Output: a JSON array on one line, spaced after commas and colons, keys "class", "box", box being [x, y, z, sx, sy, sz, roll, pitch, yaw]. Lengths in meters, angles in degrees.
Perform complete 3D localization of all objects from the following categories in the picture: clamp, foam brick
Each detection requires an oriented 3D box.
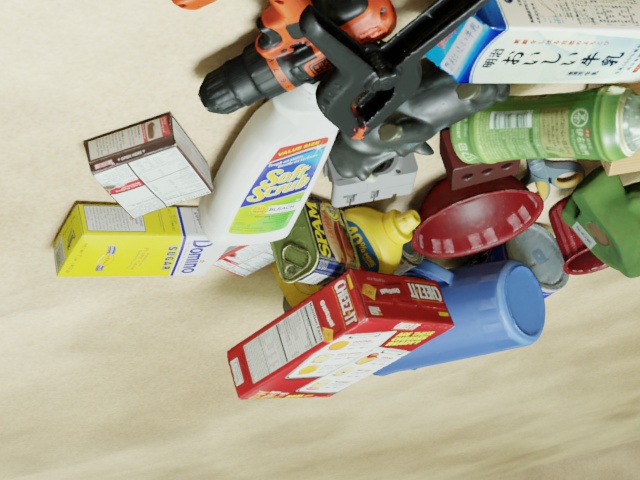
[{"class": "clamp", "box": [0.038, -0.142, 0.865, 0.164, 0.036, 0.210, -13, 160, -23]}, {"class": "foam brick", "box": [0.171, -0.094, 1.144, 0.078, 0.051, 0.053, -15, 156, -1]}]

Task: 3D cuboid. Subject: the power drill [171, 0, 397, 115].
[{"class": "power drill", "box": [-0.048, -0.177, 0.843, 0.184, 0.057, 0.187, -27, 156, 14]}]

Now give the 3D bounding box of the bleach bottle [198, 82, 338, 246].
[{"class": "bleach bottle", "box": [-0.043, -0.085, 1.032, 0.102, 0.068, 0.251, -5, 151, -22]}]

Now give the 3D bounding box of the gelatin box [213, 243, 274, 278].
[{"class": "gelatin box", "box": [-0.079, 0.007, 1.242, 0.089, 0.030, 0.073, -26, 154, 22]}]

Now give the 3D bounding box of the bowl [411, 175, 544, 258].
[{"class": "bowl", "box": [0.178, -0.039, 1.258, 0.162, 0.055, 0.162, -12, 155, -6]}]

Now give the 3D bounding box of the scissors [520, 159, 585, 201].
[{"class": "scissors", "box": [0.270, -0.093, 1.246, 0.096, 0.016, 0.202, -16, 155, -1]}]

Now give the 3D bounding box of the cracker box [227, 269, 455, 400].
[{"class": "cracker box", "box": [0.021, 0.114, 1.241, 0.214, 0.072, 0.163, -35, 152, 33]}]

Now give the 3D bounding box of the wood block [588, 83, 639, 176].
[{"class": "wood block", "box": [0.386, -0.141, 1.085, 0.206, 0.090, 0.091, -9, 142, -2]}]

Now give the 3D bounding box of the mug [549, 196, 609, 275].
[{"class": "mug", "box": [0.358, -0.013, 1.383, 0.117, 0.081, 0.093, -11, 155, -9]}]

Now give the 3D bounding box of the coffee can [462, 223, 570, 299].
[{"class": "coffee can", "box": [0.250, 0.053, 1.436, 0.102, 0.103, 0.141, 3, 150, -34]}]

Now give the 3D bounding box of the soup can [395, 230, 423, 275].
[{"class": "soup can", "box": [0.067, 0.022, 1.307, 0.102, 0.068, 0.068, -30, 151, 30]}]

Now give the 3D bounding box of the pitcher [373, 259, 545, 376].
[{"class": "pitcher", "box": [0.154, 0.090, 1.368, 0.243, 0.145, 0.148, -15, 168, 40]}]

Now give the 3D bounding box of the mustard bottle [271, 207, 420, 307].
[{"class": "mustard bottle", "box": [0.037, 0.016, 1.248, 0.192, 0.096, 0.058, -31, 177, 29]}]

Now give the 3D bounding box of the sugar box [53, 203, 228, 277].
[{"class": "sugar box", "box": [-0.189, 0.003, 1.152, 0.175, 0.048, 0.093, 3, 149, -31]}]

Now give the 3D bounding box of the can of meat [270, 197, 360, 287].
[{"class": "can of meat", "box": [-0.008, 0.002, 1.187, 0.058, 0.102, 0.083, -31, 153, 30]}]

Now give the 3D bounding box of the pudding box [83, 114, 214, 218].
[{"class": "pudding box", "box": [-0.162, -0.069, 1.027, 0.090, 0.039, 0.113, -18, 157, 6]}]
